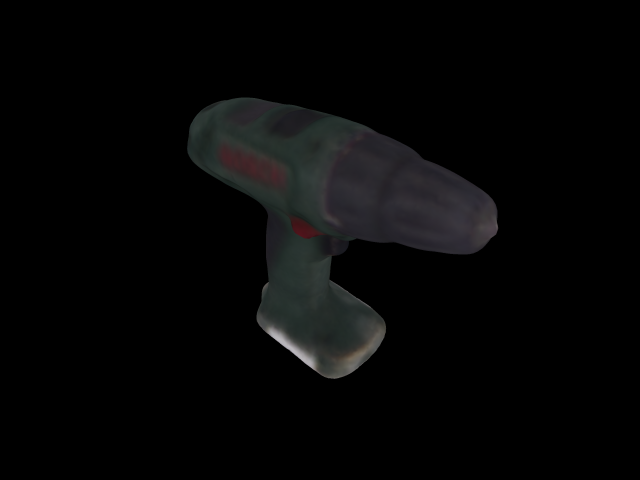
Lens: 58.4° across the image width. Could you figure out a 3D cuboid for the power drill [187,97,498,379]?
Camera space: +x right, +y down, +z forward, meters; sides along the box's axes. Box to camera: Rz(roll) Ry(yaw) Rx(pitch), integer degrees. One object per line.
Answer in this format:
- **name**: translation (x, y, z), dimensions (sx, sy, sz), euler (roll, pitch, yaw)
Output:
- **power drill**: translation (0.004, 0.001, 0.400), dimensions (0.229, 0.208, 0.076), euler (32, 55, 27)
